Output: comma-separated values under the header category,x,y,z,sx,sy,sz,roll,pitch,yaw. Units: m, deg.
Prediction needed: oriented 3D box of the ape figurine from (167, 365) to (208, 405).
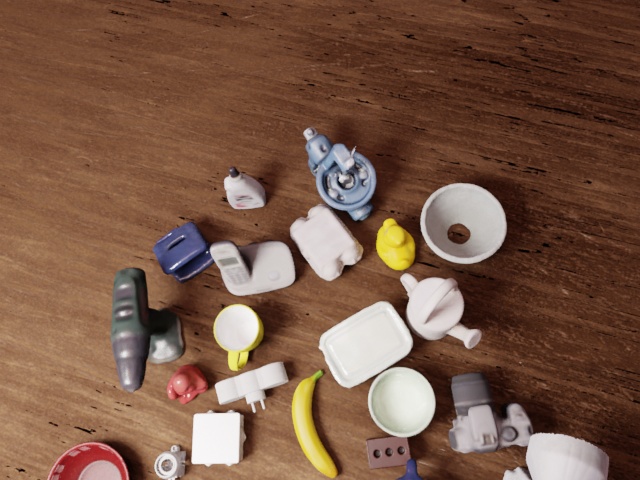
category,x,y,z,sx,sy,sz,roll,pitch,yaw
ape figurine,-0.257,0.275,1.096,0.077,0.092,0.076,3,73,6

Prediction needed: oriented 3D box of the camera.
category,x,y,z,sx,sy,sz,roll,pitch,yaw
camera,0.299,0.307,1.031,0.143,0.101,0.137,-10,72,2

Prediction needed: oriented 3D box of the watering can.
category,x,y,z,sx,sy,sz,roll,pitch,yaw
watering can,0.218,0.124,1.046,0.172,0.194,0.101,22,76,12

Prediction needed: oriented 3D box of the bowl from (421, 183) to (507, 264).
category,x,y,z,sx,sy,sz,roll,pitch,yaw
bowl,0.283,-0.025,1.150,0.167,0.075,0.167,-1,73,5

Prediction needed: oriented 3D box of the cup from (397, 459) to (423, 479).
category,x,y,z,sx,sy,sz,roll,pitch,yaw
cup,0.156,0.444,1.004,0.091,0.095,0.118,2,73,6

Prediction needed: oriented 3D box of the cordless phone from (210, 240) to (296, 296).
category,x,y,z,sx,sy,sz,roll,pitch,yaw
cordless phone,-0.129,0.040,1.109,0.147,0.185,0.094,-13,72,1

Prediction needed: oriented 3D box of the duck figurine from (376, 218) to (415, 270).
category,x,y,z,sx,sy,sz,roll,pitch,yaw
duck figurine,0.153,0.005,1.146,0.077,0.086,0.104,-20,72,-1

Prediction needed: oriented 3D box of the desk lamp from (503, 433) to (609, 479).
category,x,y,z,sx,sy,sz,roll,pitch,yaw
desk lamp,0.370,0.422,0.929,0.117,0.214,0.203,19,75,11

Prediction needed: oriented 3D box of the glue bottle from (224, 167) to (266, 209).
category,x,y,z,sx,sy,sz,roll,pitch,yaw
glue bottle,-0.161,-0.109,1.164,0.078,0.173,0.037,-9,72,3

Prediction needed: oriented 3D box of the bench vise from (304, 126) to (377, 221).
category,x,y,z,sx,sy,sz,roll,pitch,yaw
bench vise,0.023,-0.146,1.134,0.207,0.220,0.121,36,79,15

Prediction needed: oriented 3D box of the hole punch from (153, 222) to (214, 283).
category,x,y,z,sx,sy,sz,roll,pitch,yaw
hole punch,-0.286,0.020,1.178,0.109,0.091,0.101,-36,73,-6

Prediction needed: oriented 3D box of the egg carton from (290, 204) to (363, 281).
category,x,y,z,sx,sy,sz,roll,pitch,yaw
egg carton,0.011,0.004,1.168,0.107,0.069,0.150,-37,73,-6

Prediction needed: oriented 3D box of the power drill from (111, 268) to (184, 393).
category,x,y,z,sx,sy,sz,roll,pitch,yaw
power drill,-0.326,0.174,1.073,0.075,0.208,0.229,-14,72,1
